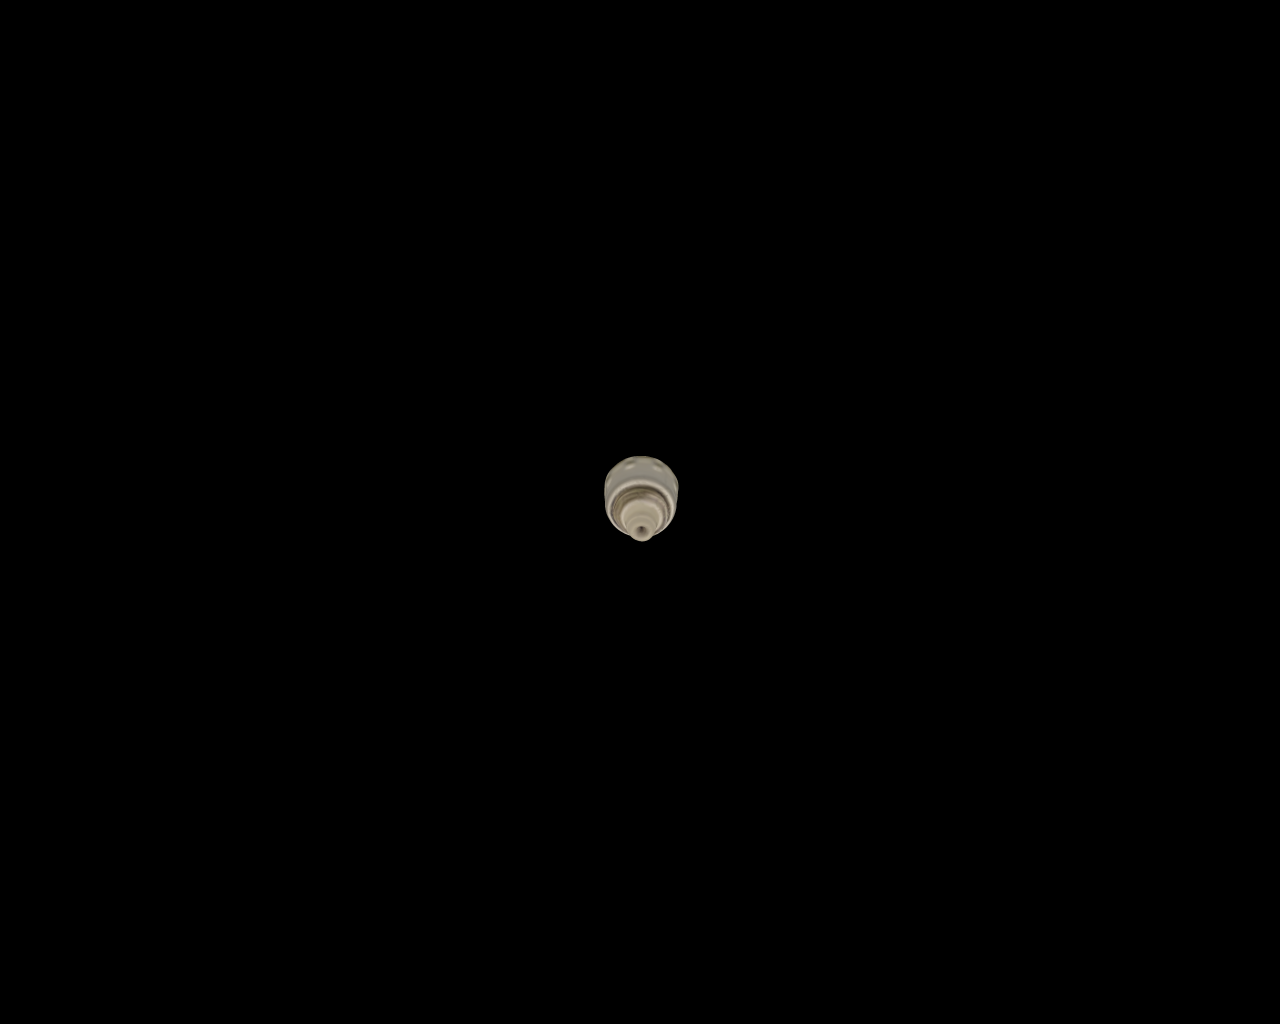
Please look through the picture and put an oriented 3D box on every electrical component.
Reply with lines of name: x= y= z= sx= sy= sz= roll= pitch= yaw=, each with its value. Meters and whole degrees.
electrical component: x=0.001 y=-0.003 z=0.650 sx=0.048 sy=0.048 sz=0.062 roll=0 pitch=29 yaw=0
